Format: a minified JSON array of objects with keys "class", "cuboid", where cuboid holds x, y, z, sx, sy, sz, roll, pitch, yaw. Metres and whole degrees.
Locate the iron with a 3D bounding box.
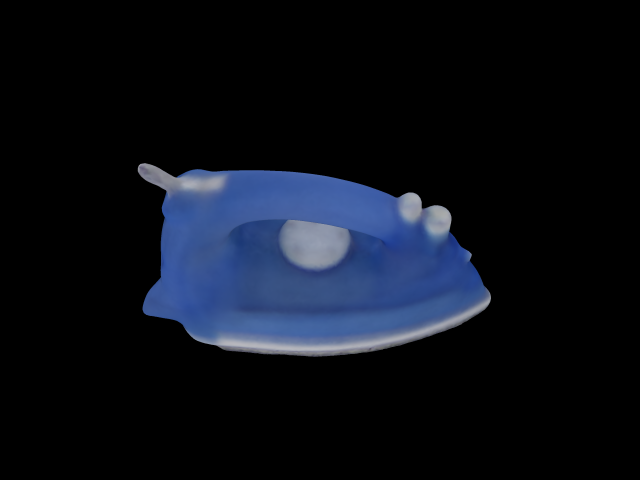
[{"class":"iron","cuboid":[0.004,0.001,0.400,0.258,0.141,0.118,3,56,2]}]
